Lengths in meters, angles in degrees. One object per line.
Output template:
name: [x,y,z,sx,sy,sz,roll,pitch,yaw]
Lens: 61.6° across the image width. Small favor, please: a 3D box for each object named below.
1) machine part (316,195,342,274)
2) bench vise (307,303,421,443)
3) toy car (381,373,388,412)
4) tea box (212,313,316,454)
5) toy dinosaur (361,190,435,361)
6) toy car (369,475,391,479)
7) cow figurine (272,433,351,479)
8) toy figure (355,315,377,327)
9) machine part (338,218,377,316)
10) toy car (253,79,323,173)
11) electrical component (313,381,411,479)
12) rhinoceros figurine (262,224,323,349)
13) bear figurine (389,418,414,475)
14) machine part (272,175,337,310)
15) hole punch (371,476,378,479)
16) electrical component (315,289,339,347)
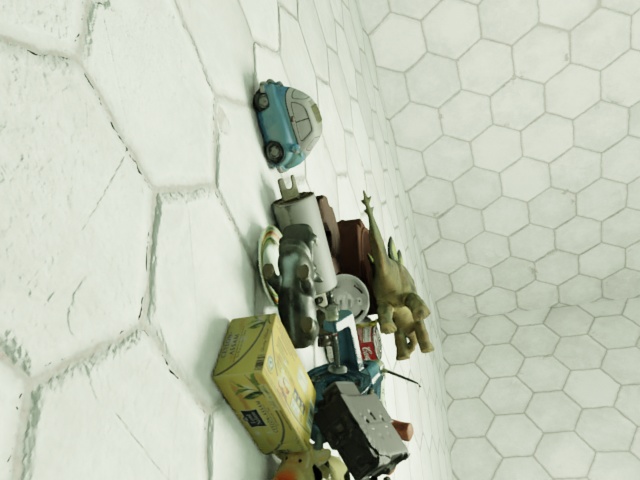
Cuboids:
machine part: [-0.002,-0.003,1.053,0.179,0.056,0.179,-10,90,-75]
bench vise: [0.047,0.214,0.903,0.223,0.129,0.240,-22,112,-40]
toy car: [0.111,0.350,1.191,0.056,0.074,0.202,59,26,-59]
tea box: [-0.065,0.188,0.693,0.098,0.068,0.169,-79,153,-53]
toy dinosaur: [0.154,0.103,1.128,0.470,0.105,0.199,71,4,-46]
toy car: [0.074,0.458,0.968,0.202,0.089,0.053,50,30,-62]
cow figurine: [-0.010,0.341,0.764,0.194,0.086,0.127,43,46,-61]
toy figure: [0.086,0.238,1.167,0.180,0.082,0.089,-86,179,-60]
machine part: [0.083,0.066,1.248,0.200,0.087,0.201,54,31,-58]
toy car: [-0.047,-0.204,0.938,0.109,0.103,0.161,-60,139,-67]
electrical component: [0.055,0.263,0.757,0.134,0.058,0.114,54,16,29]
rhinoceros figurine: [-0.031,0.065,0.801,0.112,0.073,0.190,38,46,-64]
bear figurine: [0.096,0.344,1.052,0.120,0.132,0.195,-47,137,-36]
machine part: [-0.025,0.007,0.927,0.079,0.079,0.243,-55,132,-68]
hole punch: [0.059,0.412,0.748,0.116,0.092,0.142,-116,-164,-71]
electrical component: [0.014,0.146,0.998,0.045,0.078,0.102,6,64,-35]
